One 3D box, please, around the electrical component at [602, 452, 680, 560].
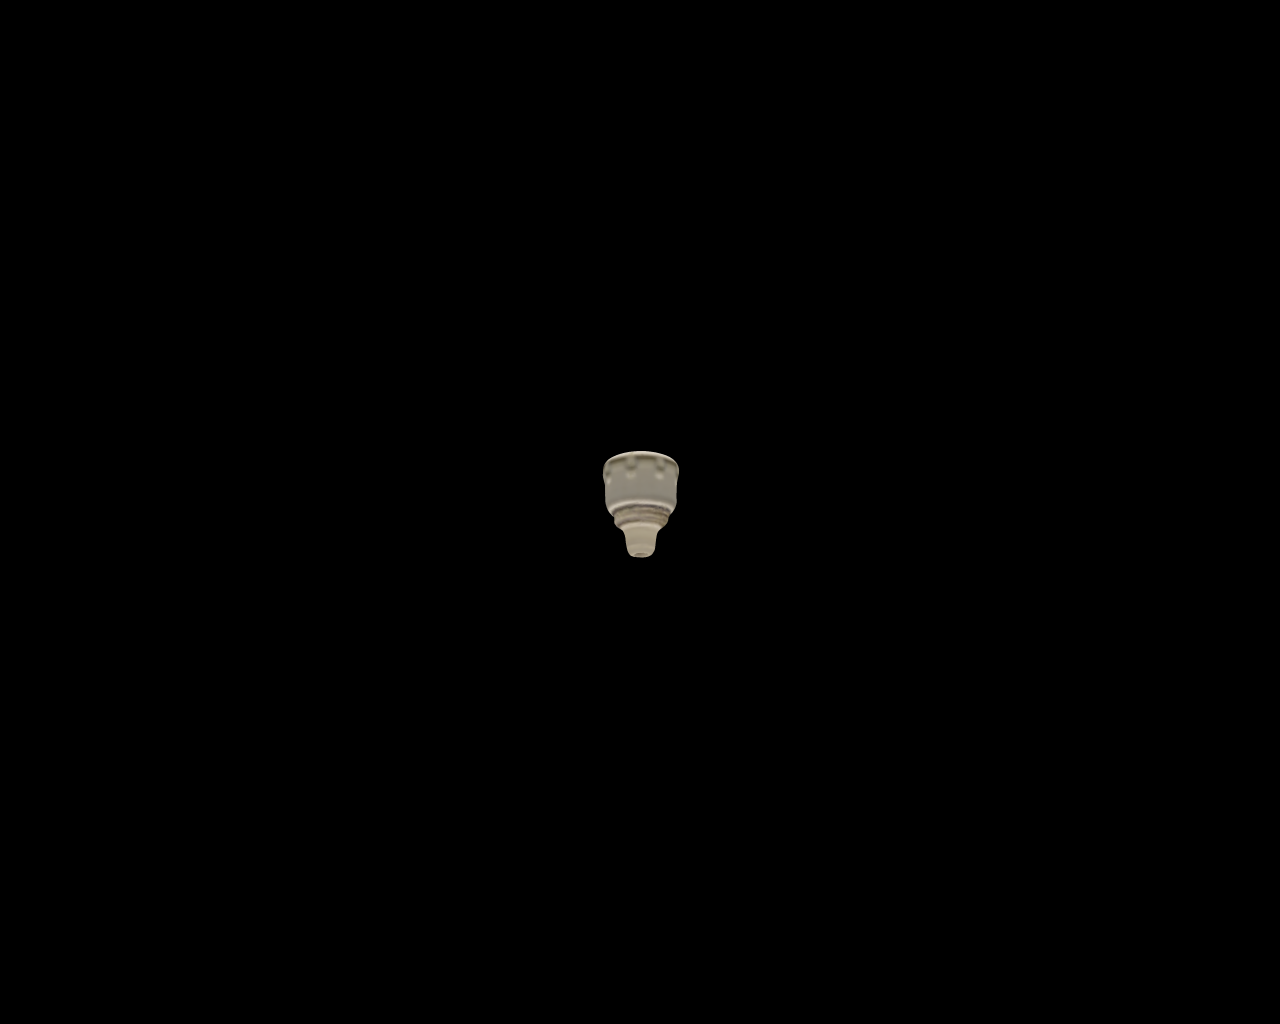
[{"bbox_3d":[0.001,-0.003,0.650,0.048,0.062,0.048,0,-16,0],"label":"electrical component"}]
